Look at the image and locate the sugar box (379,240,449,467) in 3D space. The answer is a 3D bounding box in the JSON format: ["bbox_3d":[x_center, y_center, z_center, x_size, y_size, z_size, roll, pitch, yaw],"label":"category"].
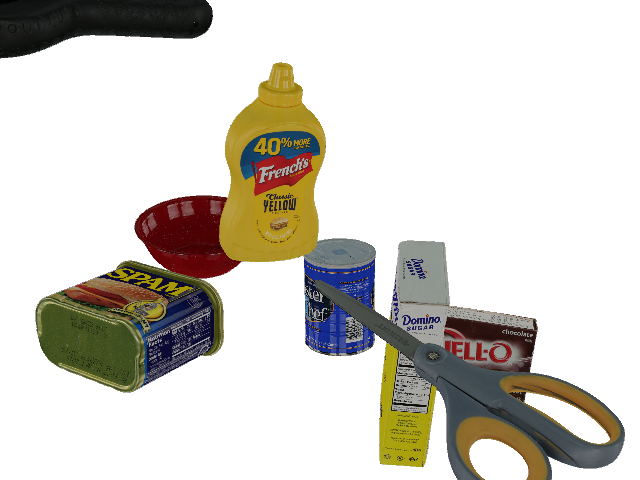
[{"bbox_3d":[0.077,0.097,0.904,0.048,0.176,0.093,2,32,2],"label":"sugar box"}]

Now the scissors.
[{"bbox_3d":[0.056,0.079,0.561,0.202,0.016,0.096,20,42,28],"label":"scissors"}]

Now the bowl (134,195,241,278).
[{"bbox_3d":[-0.150,0.002,1.331,0.162,0.055,0.162,1,28,-1],"label":"bowl"}]

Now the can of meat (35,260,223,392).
[{"bbox_3d":[-0.132,0.058,0.736,0.102,0.057,0.083,13,22,31],"label":"can of meat"}]

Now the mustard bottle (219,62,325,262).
[{"bbox_3d":[-0.043,-0.075,1.017,0.096,0.192,0.058,-4,28,-20],"label":"mustard bottle"}]

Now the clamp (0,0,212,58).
[{"bbox_3d":[-0.163,-0.143,0.630,0.171,0.039,0.120,-11,31,-29],"label":"clamp"}]

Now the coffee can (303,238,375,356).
[{"bbox_3d":[0.027,0.080,1.523,0.103,0.140,0.103,-1,21,0],"label":"coffee can"}]

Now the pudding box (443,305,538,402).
[{"bbox_3d":[0.173,0.122,1.161,0.113,0.090,0.039,7,23,4],"label":"pudding box"}]
